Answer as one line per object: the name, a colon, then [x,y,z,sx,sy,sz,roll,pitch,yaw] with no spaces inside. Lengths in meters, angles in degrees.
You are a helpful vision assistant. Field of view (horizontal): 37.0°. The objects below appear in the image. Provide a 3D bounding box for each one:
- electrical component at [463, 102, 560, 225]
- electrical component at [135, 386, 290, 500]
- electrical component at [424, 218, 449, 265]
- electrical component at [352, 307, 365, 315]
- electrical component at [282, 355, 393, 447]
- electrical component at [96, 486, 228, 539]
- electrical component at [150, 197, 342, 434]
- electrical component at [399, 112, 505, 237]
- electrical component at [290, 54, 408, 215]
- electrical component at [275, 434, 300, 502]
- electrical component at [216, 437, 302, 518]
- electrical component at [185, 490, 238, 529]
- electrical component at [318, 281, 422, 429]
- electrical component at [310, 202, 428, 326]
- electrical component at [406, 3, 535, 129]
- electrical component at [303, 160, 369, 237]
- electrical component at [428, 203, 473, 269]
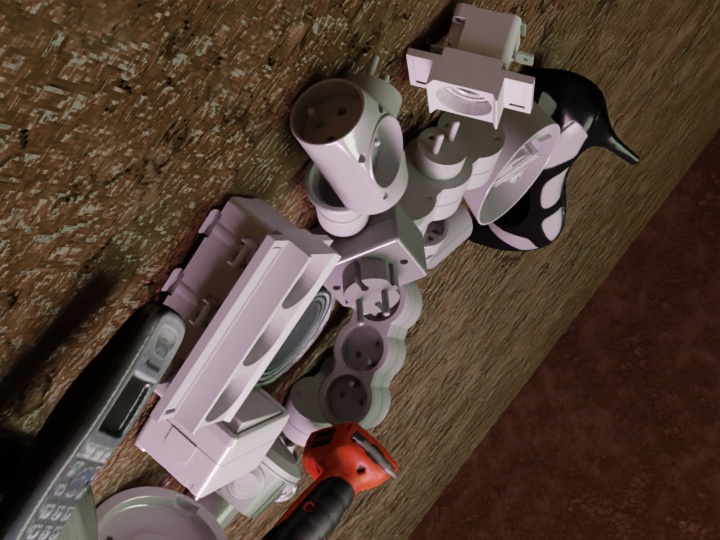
electrical component: [0.120,-0.092,0.883,0.099,0.064,0.099,-30,161,-12]
electrical component: [-0.094,0.104,0.737,0.061,0.062,0.096,-57,164,18]
electrical component: [0.035,-0.025,0.834,0.055,0.055,0.047,-39,164,-39]
electrical component: [0.000,0.000,0.801,0.055,0.047,0.055,-47,164,-18]
electrical component: [-0.012,0.097,0.976,0.138,0.052,0.073,-35,157,-45]
electrical component: [-0.150,0.214,0.753,0.108,0.108,0.060,-33,162,-49]
electrical component: [-0.075,0.023,0.609,0.121,0.063,0.079,-56,164,13]
electrical component: [0.056,-0.077,0.775,0.138,0.052,0.073,-42,162,-33]
electrical component: [0.001,-0.084,0.610,0.077,0.044,0.079,52,52,-56]
electrical component: [-0.076,0.180,0.999,0.048,0.048,0.062,-31,148,-52]
electrical component: [-0.088,0.145,0.819,0.051,0.080,0.080,-46,164,0]
electrical component: [-0.105,0.173,0.899,0.081,0.043,0.043,-48,164,-13]
electrical component: [0.015,0.069,0.921,0.074,0.052,0.138,21,87,-67]
electrical component: [0.007,0.003,0.714,0.066,0.076,0.047,-21,138,19]
electrical component: [0.073,-0.130,0.680,0.042,0.081,0.063,72,35,-72]
electrical component: [-0.011,-0.046,0.679,0.044,0.044,0.065,-49,169,-11]
electrical component: [0.055,-0.024,0.911,0.081,0.043,0.043,-39,160,-38]
